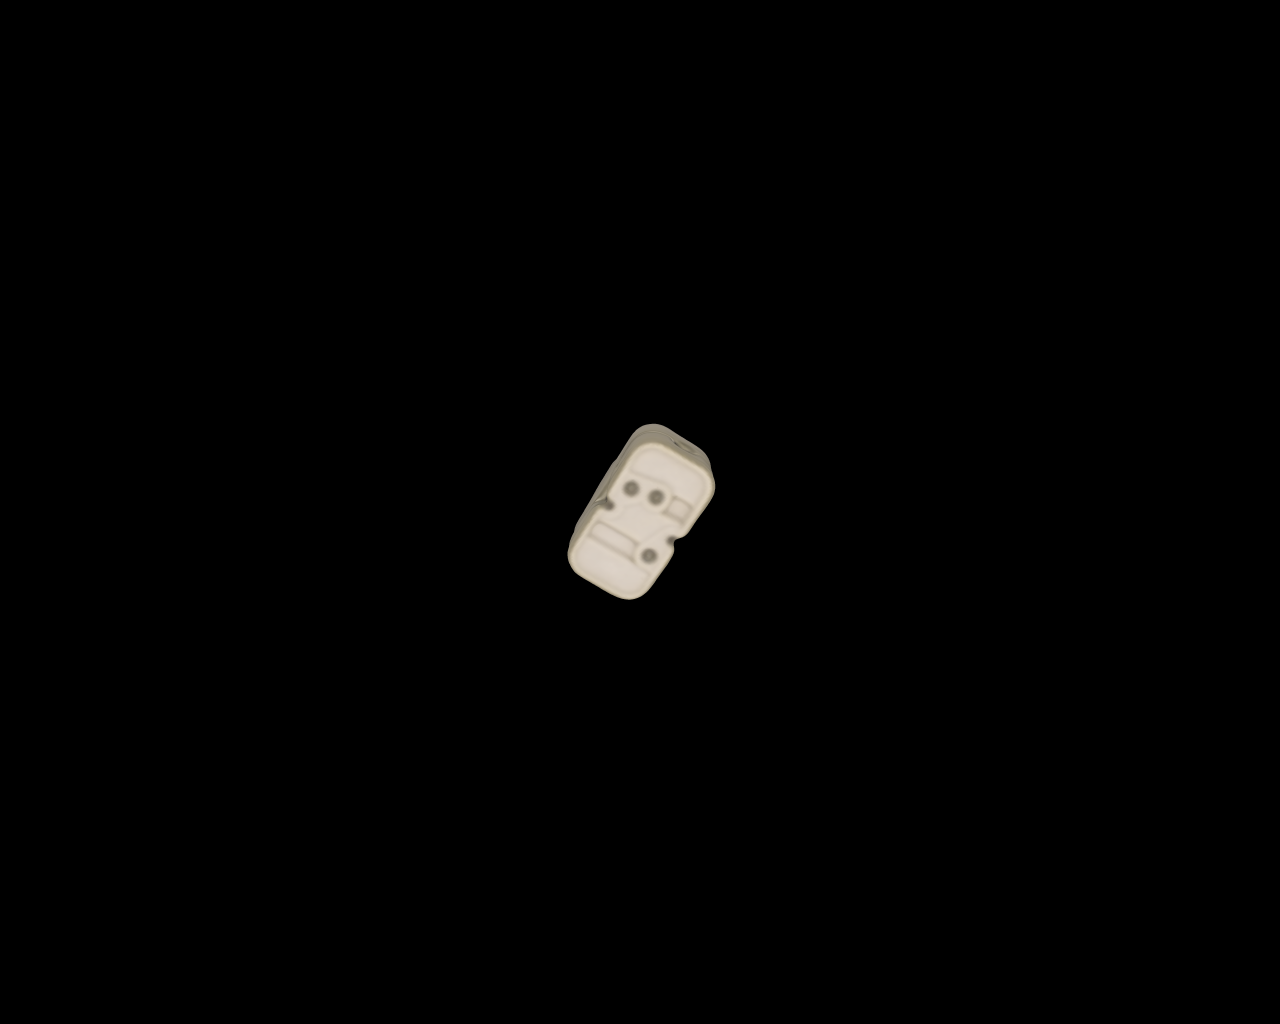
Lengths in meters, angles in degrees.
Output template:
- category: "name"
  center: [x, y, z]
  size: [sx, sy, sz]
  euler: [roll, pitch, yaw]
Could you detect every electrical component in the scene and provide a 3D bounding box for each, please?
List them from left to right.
- category: "electrical component"
  center: [0.001, -0.003, 0.650]
  size: [0.054, 0.095, 0.059]
  euler: [30, 16, -9]
